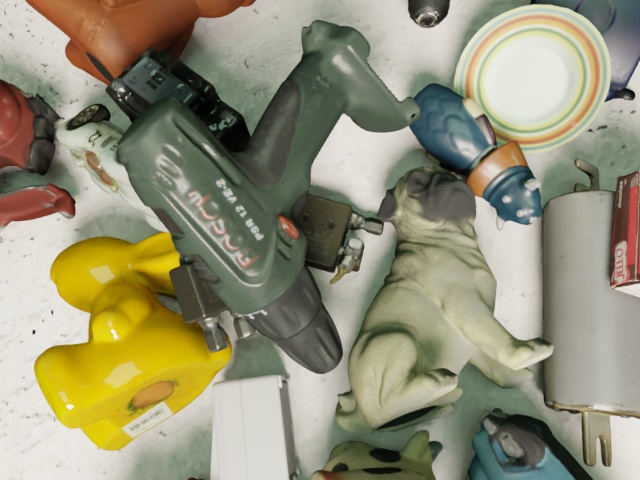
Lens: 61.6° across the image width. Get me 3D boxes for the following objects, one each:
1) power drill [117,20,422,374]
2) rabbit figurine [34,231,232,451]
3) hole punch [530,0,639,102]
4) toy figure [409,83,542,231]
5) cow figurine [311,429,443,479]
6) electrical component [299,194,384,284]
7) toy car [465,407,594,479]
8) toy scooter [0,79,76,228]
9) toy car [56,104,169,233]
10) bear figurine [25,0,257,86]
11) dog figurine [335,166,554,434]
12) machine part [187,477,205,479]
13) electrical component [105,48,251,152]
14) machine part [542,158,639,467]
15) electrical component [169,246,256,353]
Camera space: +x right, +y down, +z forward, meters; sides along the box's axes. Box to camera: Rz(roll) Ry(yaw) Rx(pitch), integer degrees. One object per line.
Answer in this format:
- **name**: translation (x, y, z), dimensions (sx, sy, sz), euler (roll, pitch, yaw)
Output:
- **power drill**: translation (-0.014, -0.040, 0.403), dimensions (0.231, 0.086, 0.207), euler (45, 76, -25)
- **rabbit figurine**: translation (-0.159, 0.055, 0.441), dimensions (0.162, 0.121, 0.173), euler (-37, 57, -10)
- **hole punch**: translation (0.249, -0.203, 0.500), dimensions (0.142, 0.092, 0.115), euler (22, 80, 7)
- **toy figure**: translation (0.142, -0.076, 0.480), dimensions (0.058, 0.064, 0.154), euler (-35, 72, -17)
- **cow figurine**: translation (0.058, 0.184, 0.349), dimensions (0.127, 0.195, 0.085), euler (8, 89, -24)
- **electrical component**: translation (-0.002, -0.003, 0.478), dimensions (0.102, 0.045, 0.078), euler (22, 77, 10)
- **toy car**: translation (0.154, 0.204, 0.376), dimensions (0.103, 0.109, 0.162), euler (-46, 64, 10)
- **toy scooter**: translation (-0.291, -0.069, 0.507), dimensions (0.135, 0.075, 0.184), euler (1, 76, 5)
- **toy car**: translation (-0.165, -0.062, 0.459), dimensions (0.056, 0.073, 0.202), euler (-44, 45, -17)
- **bear figurine**: translation (-0.161, -0.243, 0.528), dimensions (0.132, 0.120, 0.196), euler (34, 77, 17)
- **dog figurine**: translation (0.069, 0.042, 0.439), dimensions (0.172, 0.121, 0.191), euler (-17, 61, -11)
- **machine part**: translation (-0.078, 0.292, 0.373), dimensions (0.202, 0.087, 0.201), euler (20, 75, 9)
- **electrical component**: translation (-0.117, -0.100, 0.471), dimensions (0.115, 0.134, 0.058), euler (36, 78, 16)
- **machine part**: translation (0.219, 0.051, 0.428), dimensions (0.079, 0.079, 0.243), euler (5, 72, 6)
- **electrical component**: translation (-0.081, 0.035, 0.408), dimensions (0.021, 0.063, 0.094), euler (-23, 86, 28)
